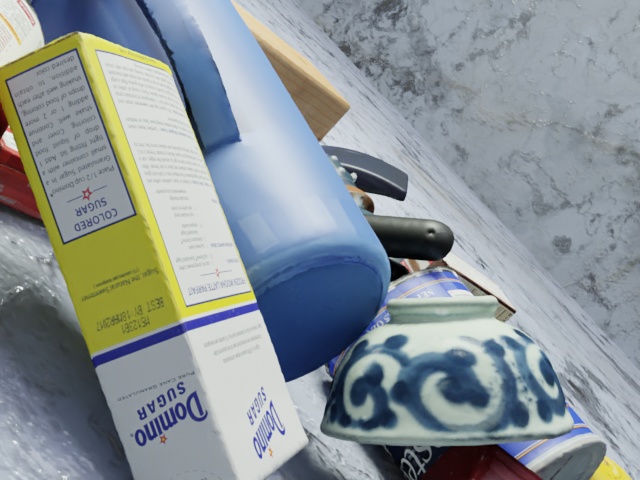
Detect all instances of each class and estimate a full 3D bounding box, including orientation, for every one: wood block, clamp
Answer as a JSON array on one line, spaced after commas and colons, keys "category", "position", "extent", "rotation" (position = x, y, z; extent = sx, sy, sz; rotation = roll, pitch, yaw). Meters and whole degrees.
[{"category": "wood block", "position": [-0.070, -0.164, 1.066], "extent": [0.091, 0.090, 0.205], "rotation": [51, 13, 32]}, {"category": "clamp", "position": [-0.005, 0.001, 0.689], "extent": [0.171, 0.039, 0.120], "rotation": [14, -24, 4]}]

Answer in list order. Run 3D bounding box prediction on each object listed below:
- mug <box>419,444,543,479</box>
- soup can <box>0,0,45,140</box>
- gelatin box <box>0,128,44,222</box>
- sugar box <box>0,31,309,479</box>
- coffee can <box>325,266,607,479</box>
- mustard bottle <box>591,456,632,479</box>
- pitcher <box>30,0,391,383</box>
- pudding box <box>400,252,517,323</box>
[{"category": "mug", "position": [0.077, 0.154, 0.494], "extent": [0.081, 0.093, 0.117], "rotation": [39, 48, -3]}, {"category": "soup can", "position": [-0.152, -0.061, 0.418], "extent": [0.068, 0.069, 0.102], "rotation": [41, 23, -20]}, {"category": "gelatin box", "position": [-0.152, -0.049, 0.519], "extent": [0.089, 0.030, 0.073], "rotation": [52, 12, 32]}, {"category": "sugar box", "position": [-0.063, 0.013, 0.420], "extent": [0.093, 0.048, 0.176], "rotation": [-3, 74, -76]}, {"category": "coffee can", "position": [0.083, 0.100, 0.630], "extent": [0.140, 0.103, 0.102], "rotation": [51, 13, 30]}, {"category": "mustard bottle", "position": [0.168, 0.160, 0.833], "extent": [0.191, 0.058, 0.096], "rotation": [40, 13, -22]}, {"category": "pitcher", "position": [-0.065, -0.049, 0.565], "extent": [0.149, 0.145, 0.243], "rotation": [16, 33, -48]}, {"category": "pudding box", "position": [0.090, 0.057, 0.840], "extent": [0.113, 0.090, 0.039], "rotation": [32, 18, -47]}]
